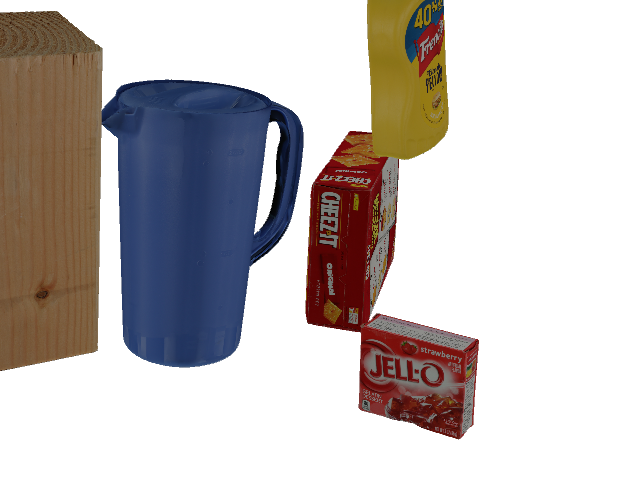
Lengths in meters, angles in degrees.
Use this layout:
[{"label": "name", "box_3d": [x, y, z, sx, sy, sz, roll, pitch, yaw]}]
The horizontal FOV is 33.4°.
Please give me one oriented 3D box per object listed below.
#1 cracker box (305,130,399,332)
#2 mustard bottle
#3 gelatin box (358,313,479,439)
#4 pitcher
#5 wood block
[{"label": "cracker box", "box_3d": [0.038, -0.017, 1.202, 0.072, 0.164, 0.213, 6, 22, 11]}, {"label": "mustard bottle", "box_3d": [0.075, -0.173, 0.914, 0.058, 0.192, 0.096, 13, 34, 29]}, {"label": "gelatin box", "box_3d": [0.072, 0.102, 0.807, 0.089, 0.073, 0.030, 13, 23, 28]}, {"label": "pitcher", "box_3d": [-0.108, -0.017, 0.951, 0.149, 0.243, 0.144, 10, 20, 13]}, {"label": "wood block", "box_3d": [-0.195, -0.030, 0.670, 0.090, 0.206, 0.090, -9, 31, -30]}]
